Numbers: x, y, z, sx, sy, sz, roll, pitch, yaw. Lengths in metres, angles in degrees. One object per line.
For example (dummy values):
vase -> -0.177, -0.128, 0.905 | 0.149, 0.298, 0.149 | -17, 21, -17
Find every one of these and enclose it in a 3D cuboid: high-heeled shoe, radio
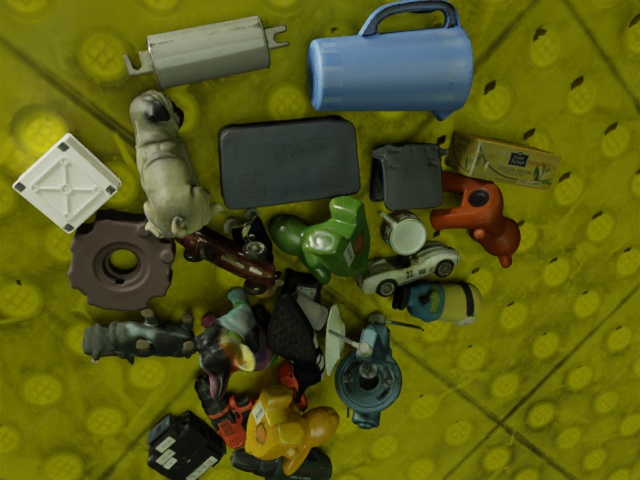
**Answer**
high-heeled shoe -> -0.029, 0.169, 0.947 | 0.086, 0.145, 0.248 | 5, 119, 12
radio -> -0.052, -0.130, 0.886 | 0.230, 0.073, 0.131 | -9, 112, -13

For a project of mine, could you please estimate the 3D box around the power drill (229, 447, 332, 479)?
power drill -> -0.099, 0.514, 1.117 | 0.232, 0.086, 0.207 | 9, 103, -27

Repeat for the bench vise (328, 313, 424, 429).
bench vise -> 0.095, 0.213, 0.968 | 0.129, 0.223, 0.240 | 15, 153, 19

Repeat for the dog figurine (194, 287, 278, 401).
dog figurine -> -0.134, 0.192, 0.909 | 0.108, 0.219, 0.191 | -38, 114, 6

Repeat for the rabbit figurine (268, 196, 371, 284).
rabbit figurine -> -0.002, -0.003, 0.923 | 0.121, 0.170, 0.159 | -64, 147, -22

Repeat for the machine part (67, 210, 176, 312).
machine part -> -0.326, 0.036, 0.888 | 0.179, 0.056, 0.179 | -5, 112, -11

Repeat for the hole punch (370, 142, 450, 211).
hole punch -> 0.149, -0.113, 0.942 | 0.142, 0.092, 0.115 | -3, 99, -10

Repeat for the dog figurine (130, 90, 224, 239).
dog figurine -> -0.231, -0.113, 0.796 | 0.121, 0.173, 0.190 | -23, 122, -17

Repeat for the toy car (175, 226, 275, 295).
toy car -> -0.158, 0.022, 0.866 | 0.053, 0.202, 0.089 | -35, 143, -45

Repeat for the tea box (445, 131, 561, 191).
tea box -> 0.326, -0.143, 0.964 | 0.170, 0.098, 0.068 | 6, 110, -18

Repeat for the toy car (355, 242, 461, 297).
toy car -> 0.165, 0.051, 1.010 | 0.202, 0.074, 0.056 | -18, 115, -7

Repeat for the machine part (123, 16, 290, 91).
machine part -> -0.164, -0.277, 0.797 | 0.243, 0.079, 0.079 | -15, 114, -9

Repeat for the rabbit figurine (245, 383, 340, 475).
rabbit figurine -> -0.042, 0.359, 0.997 | 0.173, 0.122, 0.162 | 4, 119, -36

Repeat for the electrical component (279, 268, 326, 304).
electrical component -> -0.037, 0.117, 0.998 | 0.075, 0.048, 0.119 | 5, 110, -16

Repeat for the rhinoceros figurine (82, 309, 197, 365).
rhinoceros figurine -> -0.306, 0.169, 0.926 | 0.190, 0.073, 0.112 | 6, 153, -30

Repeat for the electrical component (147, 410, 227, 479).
electrical component -> -0.266, 0.402, 1.044 | 0.115, 0.058, 0.134 | -41, 115, 1

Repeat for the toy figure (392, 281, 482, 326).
toy figure -> 0.234, 0.119, 1.052 | 0.180, 0.082, 0.089 | 12, 109, -16

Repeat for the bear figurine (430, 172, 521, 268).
bear figurine -> 0.300, -0.034, 1.006 | 0.195, 0.132, 0.120 | 44, 58, -53

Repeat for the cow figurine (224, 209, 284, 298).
cow figurine -> -0.104, 0.036, 0.923 | 0.068, 0.098, 0.167 | -23, 114, -12
